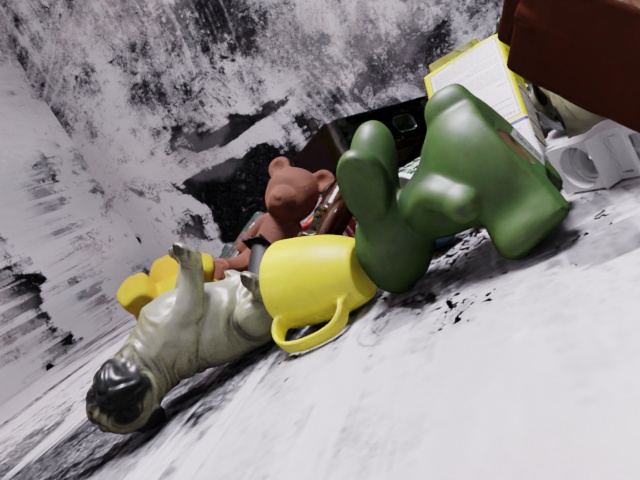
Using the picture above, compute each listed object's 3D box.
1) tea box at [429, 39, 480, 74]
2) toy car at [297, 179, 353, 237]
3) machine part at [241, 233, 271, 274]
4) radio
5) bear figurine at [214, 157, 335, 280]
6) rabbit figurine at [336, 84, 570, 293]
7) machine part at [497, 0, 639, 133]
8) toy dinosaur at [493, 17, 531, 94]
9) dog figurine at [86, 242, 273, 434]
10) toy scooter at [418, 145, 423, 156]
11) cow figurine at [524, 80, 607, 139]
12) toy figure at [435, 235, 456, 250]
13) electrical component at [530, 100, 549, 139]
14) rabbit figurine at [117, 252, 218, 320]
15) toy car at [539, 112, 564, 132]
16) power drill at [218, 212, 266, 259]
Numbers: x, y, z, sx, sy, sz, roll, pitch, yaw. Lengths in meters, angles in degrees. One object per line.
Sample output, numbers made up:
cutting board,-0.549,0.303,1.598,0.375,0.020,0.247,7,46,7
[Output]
tea box,0.200,-0.159,0.691,0.068,0.098,0.169,-31,-27,7
toy car,-0.001,-0.002,0.677,0.202,0.053,0.089,-60,22,-11
machine part,-0.081,0.058,0.669,0.084,0.039,0.139,-32,47,40
radio,0.083,-0.151,0.864,0.229,0.073,0.131,-23,-9,-32
bear figurine,-0.061,-0.017,0.771,0.132,0.120,0.195,-23,-45,-69
rabbit figurine,0.084,-0.026,0.433,0.170,0.159,0.121,-45,9,30
machine part,0.254,-0.166,0.393,0.201,0.202,0.087,-35,-32,-25
toy dinosaur,0.377,-0.301,0.831,0.131,0.192,0.405,-37,7,-23
dog figurine,-0.124,0.117,0.551,0.121,0.172,0.190,133,158,-79
toy scooter,0.244,-0.155,0.854,0.184,0.075,0.135,-40,-17,24
cow figurine,0.265,-0.154,0.536,0.085,0.127,0.195,-28,9,5
toy figure,0.088,-0.012,0.584,0.064,0.058,0.154,-58,17,-12
electrical component,0.222,-0.108,0.599,0.045,0.078,0.102,-22,-2,7
rabbit figurine,-0.183,0.079,0.731,0.122,0.162,0.173,-34,29,-10
toy car,0.333,-0.195,0.706,0.162,0.109,0.103,-51,-8,-36
power drill,-0.155,0.061,0.925,0.232,0.086,0.207,-58,4,-12
